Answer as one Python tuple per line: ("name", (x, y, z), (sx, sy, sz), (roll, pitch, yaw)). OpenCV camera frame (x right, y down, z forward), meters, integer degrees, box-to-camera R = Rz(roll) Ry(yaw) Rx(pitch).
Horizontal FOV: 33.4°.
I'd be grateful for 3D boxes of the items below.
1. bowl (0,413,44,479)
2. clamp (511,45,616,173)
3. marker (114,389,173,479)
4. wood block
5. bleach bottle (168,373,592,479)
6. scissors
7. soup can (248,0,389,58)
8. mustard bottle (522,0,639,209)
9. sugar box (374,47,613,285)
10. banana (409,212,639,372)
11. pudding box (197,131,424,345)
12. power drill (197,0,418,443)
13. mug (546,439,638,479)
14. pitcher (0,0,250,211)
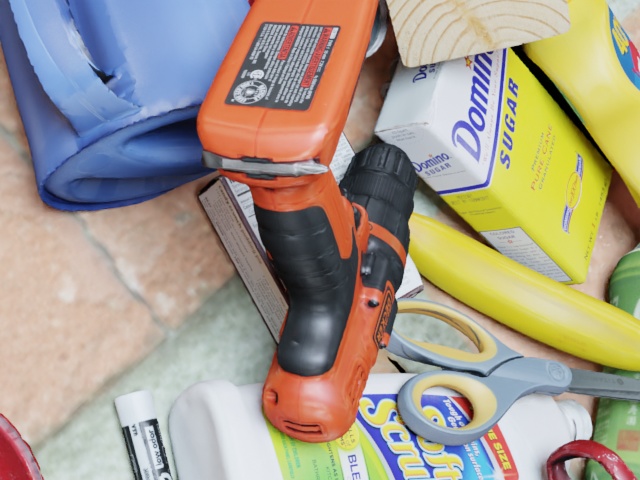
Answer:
("bowl", (-0.190, 0.122, 0.440), (0.162, 0.055, 0.162), (8, 63, -16))
("clamp", (0.164, -0.124, 0.736), (0.171, 0.039, 0.120), (45, 55, -19))
("marker", (-0.079, 0.136, 0.535), (0.020, 0.020, 0.121), (-11, 80, -31))
("wood block", (0.076, -0.197, 0.606), (0.206, 0.090, 0.091), (-89, 164, -49))
("bleach bottle", (0.049, 0.112, 0.587), (0.250, 0.068, 0.102), (-5, 70, -33))
("scissors", (0.120, 0.089, 0.586), (0.201, 0.016, 0.096), (22, 45, -9))
("soup can", (-0.016, -0.110, 0.597), (0.068, 0.102, 0.068), (9, 71, -26))
("mustard bottle", (0.178, -0.098, 0.663), (0.191, 0.058, 0.096), (48, 28, -18))
("sugar box", (0.112, -0.054, 0.651), (0.176, 0.048, 0.093), (40, 58, -37))
("banana", (0.127, 0.032, 0.643), (0.198, 0.070, 0.037), (24, 69, 7))
("pudding box", (-0.004, 0.001, 0.607), (0.089, 0.039, 0.113), (-27, 86, -32))
("power drill", (0.007, -0.025, 0.497), (0.057, 0.187, 0.184), (4, 49, 16))
("mug", (0.157, 0.159, 0.555), (0.093, 0.082, 0.117), (-18, 82, -32))
("pitcher", (-0.115, -0.147, 0.536), (0.144, 0.149, 0.243), (-15, 79, -31))
